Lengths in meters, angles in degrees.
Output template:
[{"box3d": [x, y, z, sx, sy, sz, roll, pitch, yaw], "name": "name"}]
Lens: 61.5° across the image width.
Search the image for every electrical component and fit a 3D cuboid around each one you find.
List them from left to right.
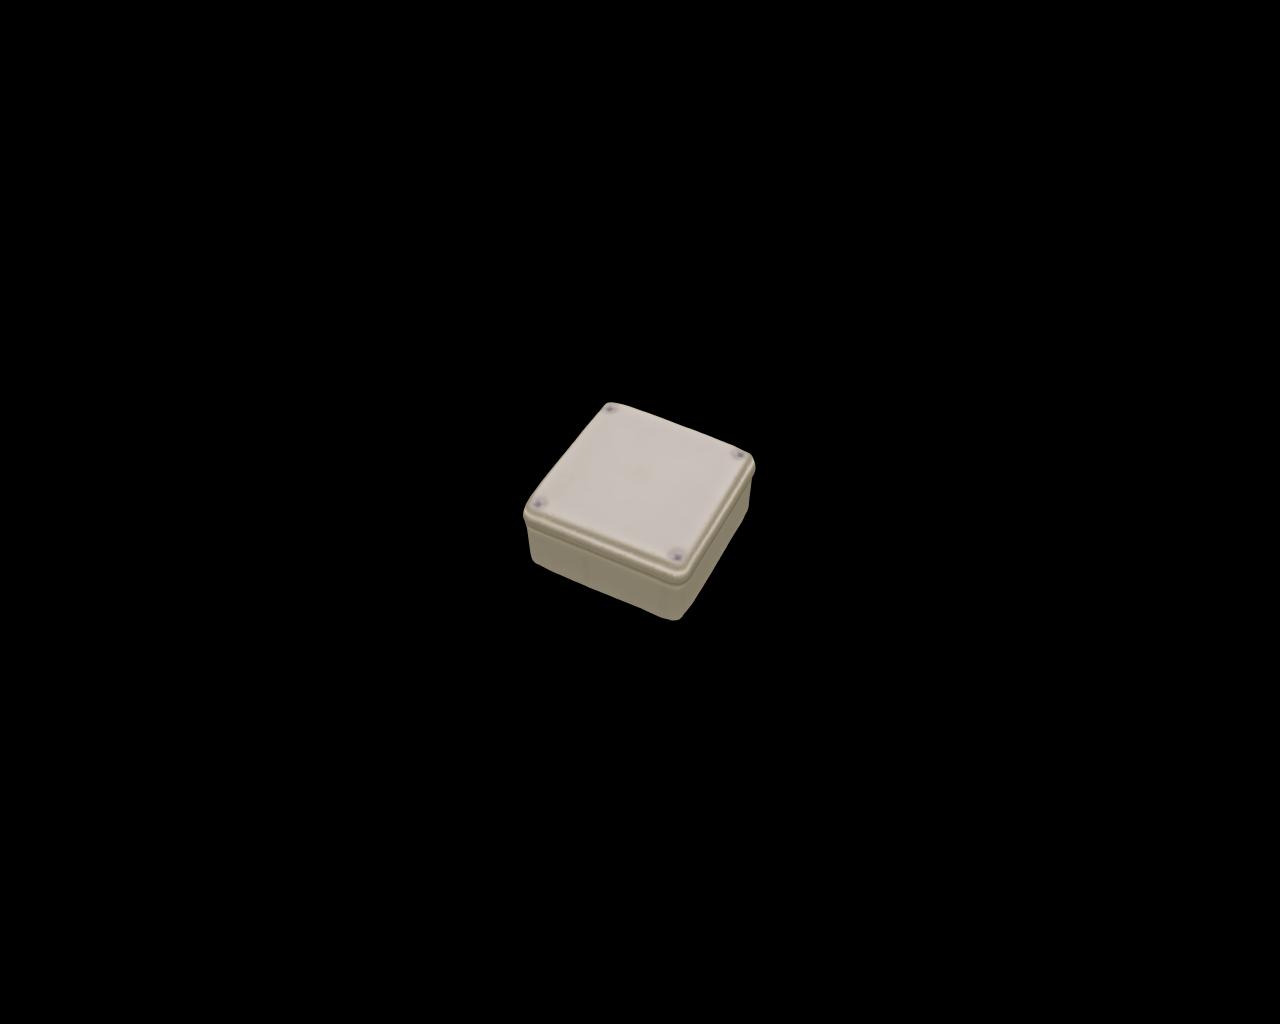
[{"box3d": [0.001, -0.003, 0.650, 0.109, 0.109, 0.056, 22, -38, 18], "name": "electrical component"}]
